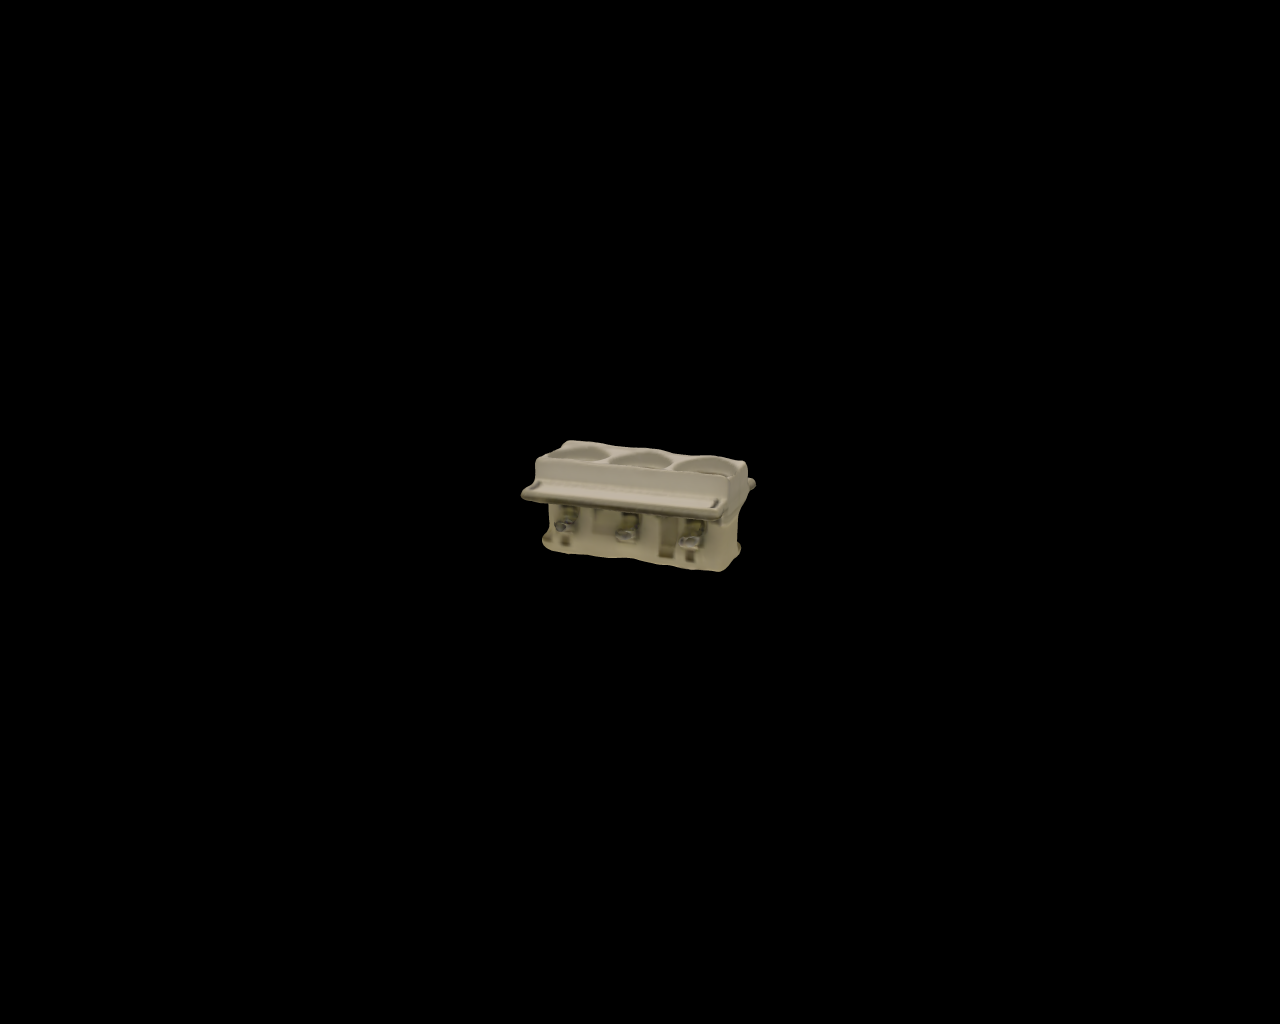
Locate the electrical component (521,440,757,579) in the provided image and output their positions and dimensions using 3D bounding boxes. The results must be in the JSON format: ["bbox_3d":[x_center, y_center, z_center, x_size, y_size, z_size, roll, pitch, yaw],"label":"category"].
[{"bbox_3d":[0.001,-0.003,0.650,0.121,0.063,0.079,7,20,20],"label":"electrical component"}]
